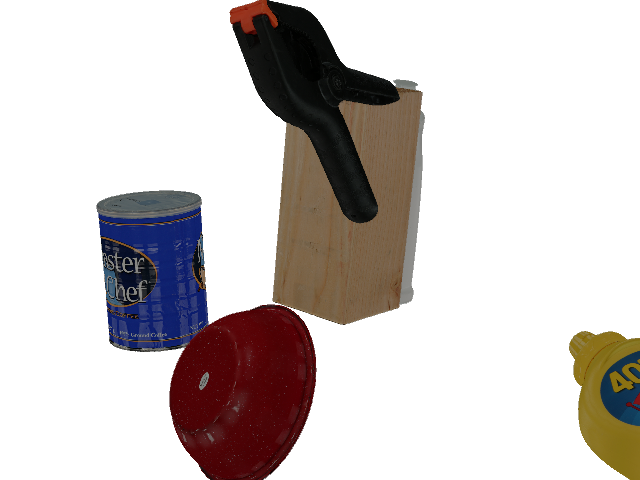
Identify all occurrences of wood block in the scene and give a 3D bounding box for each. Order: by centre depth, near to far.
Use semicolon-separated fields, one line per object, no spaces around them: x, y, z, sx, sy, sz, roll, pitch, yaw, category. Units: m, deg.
0.023;-0.040;0.981;0.090;0.206;0.090;16;17;36;wood block

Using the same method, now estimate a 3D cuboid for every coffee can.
-0.166;0.028;1.065;0.103;0.140;0.103;-2;14;0;coffee can

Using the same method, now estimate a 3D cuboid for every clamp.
-0.001;-0.090;0.717;0.039;0.120;0.171;-19;-34;33;clamp

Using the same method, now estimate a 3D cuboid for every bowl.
-0.078;0.123;0.894;0.055;0.162;0.162;25;-16;-38;bowl

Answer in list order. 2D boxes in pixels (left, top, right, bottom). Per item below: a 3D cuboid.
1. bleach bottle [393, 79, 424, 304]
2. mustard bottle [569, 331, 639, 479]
0.082;-0.058;1.238;0.068;0.251;0.103;-1;22;-22;bleach bottle
0.205;0.106;0.609;0.096;0.058;0.192;-17;31;-17;mustard bottle
